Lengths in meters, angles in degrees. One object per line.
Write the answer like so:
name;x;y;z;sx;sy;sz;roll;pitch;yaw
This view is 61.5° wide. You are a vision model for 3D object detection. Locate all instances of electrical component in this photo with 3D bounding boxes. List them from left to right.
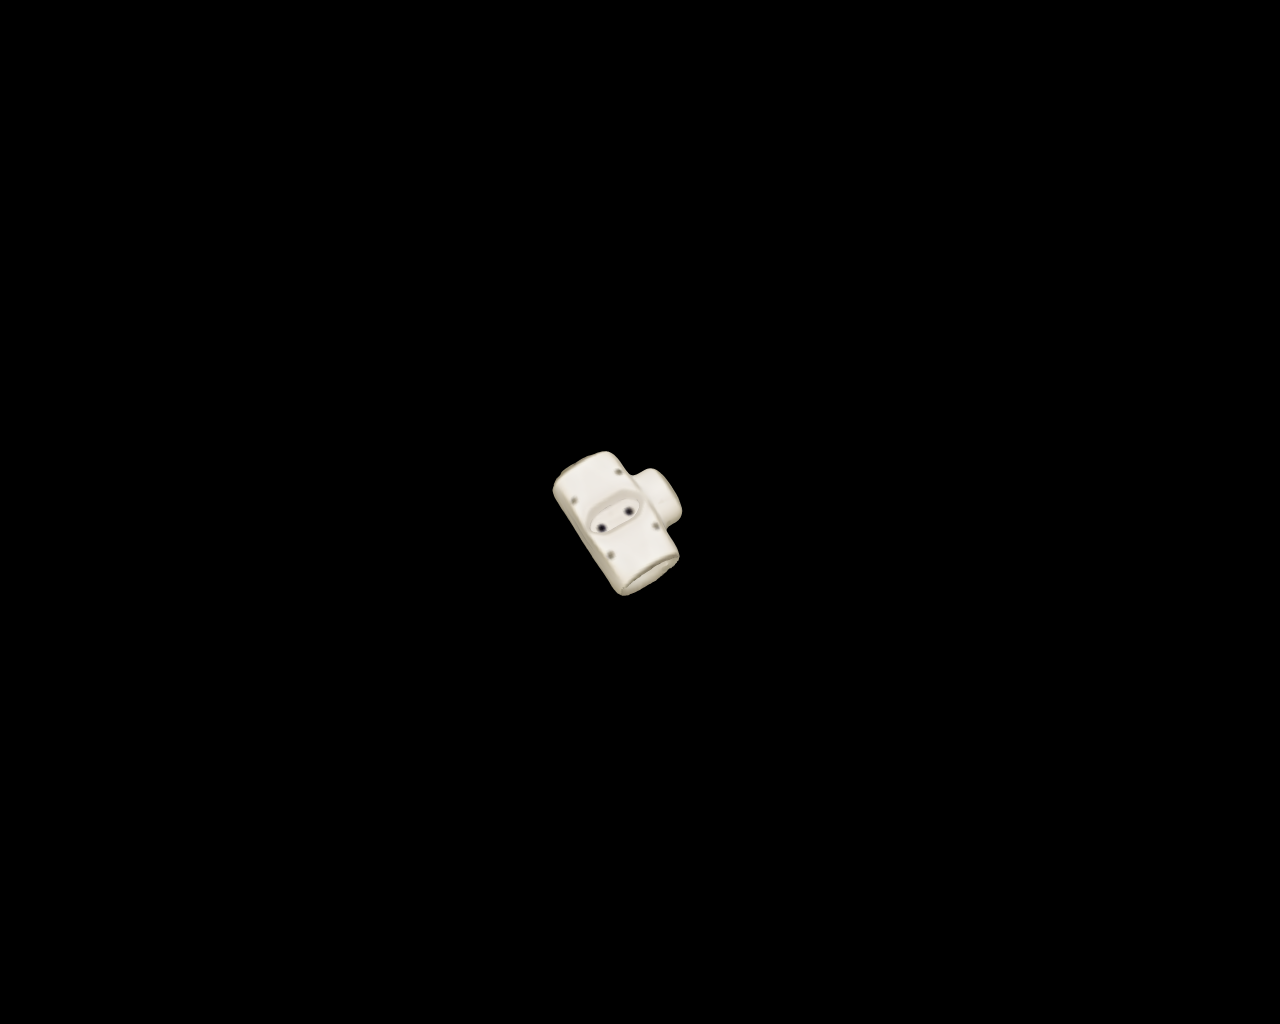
electrical component;0.001;-0.003;0.650;0.079;0.077;0.043;-30;-15;-9
